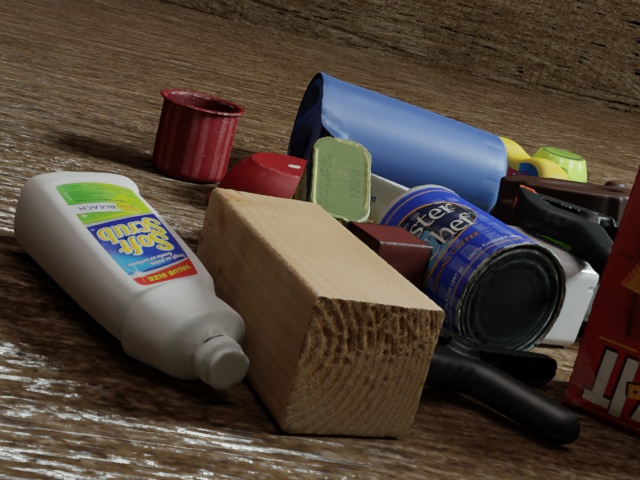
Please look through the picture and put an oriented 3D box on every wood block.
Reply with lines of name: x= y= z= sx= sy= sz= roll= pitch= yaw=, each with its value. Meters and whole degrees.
wood block: x=-0.012 y=0.043 z=0.723 sx=0.090 sy=0.090 sz=0.206 roll=7 pitch=17 yaw=-26

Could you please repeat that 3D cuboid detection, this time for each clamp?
clamp: x=0.236 y=-0.005 z=0.937 sx=0.164 sy=0.036 sz=0.210 roll=5 pitch=17 yaw=-40
clamp: x=0.103 y=0.092 z=0.751 sx=0.171 sy=0.039 sz=0.120 roll=15 pitch=11 yaw=-9

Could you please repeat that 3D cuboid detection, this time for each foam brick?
foam brick: x=0.046 y=0.030 z=0.841 sx=0.051 sy=0.078 sz=0.053 roll=4 pitch=17 yaw=-29

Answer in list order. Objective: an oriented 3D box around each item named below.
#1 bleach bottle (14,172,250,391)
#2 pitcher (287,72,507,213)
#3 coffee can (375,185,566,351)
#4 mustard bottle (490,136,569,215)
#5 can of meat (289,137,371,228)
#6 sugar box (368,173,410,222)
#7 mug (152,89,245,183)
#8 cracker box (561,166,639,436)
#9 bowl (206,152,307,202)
bleach bottle: x=-0.119 y=0.028 z=0.732 sx=0.102 sy=0.068 sz=0.251 roll=0 pitch=24 yaw=-39
pitcher: x=0.086 y=-0.103 z=1.252 sx=0.242 sy=0.145 sz=0.149 roll=14 pitch=55 yaw=-14
coffee can: x=0.117 y=0.025 z=0.876 sx=0.102 sy=0.103 sz=0.140 roll=5 pitch=18 yaw=-30
mustard bottle: x=0.248 y=-0.054 z=1.273 sx=0.058 sy=0.096 sz=0.192 roll=6 pitch=18 yaw=-29
can of meat: x=0.006 y=-0.026 z=0.910 sx=0.057 sy=0.084 sz=0.102 roll=13 pitch=47 yaw=-10
sugar box: x=0.102 y=-0.022 z=1.067 sx=0.175 sy=0.048 sz=0.093 roll=16 pitch=10 yaw=-44
mug: x=-0.131 y=-0.114 z=1.162 sx=0.093 sy=0.081 sz=0.117 roll=18 pitch=17 yaw=11
cracker box: x=0.282 y=0.046 z=0.749 sx=0.164 sy=0.214 sz=0.072 roll=22 pitch=19 yaw=25
bowl: x=-0.031 y=-0.049 z=1.084 sx=0.162 sy=0.055 sz=0.162 roll=14 pitch=15 yaw=-4
